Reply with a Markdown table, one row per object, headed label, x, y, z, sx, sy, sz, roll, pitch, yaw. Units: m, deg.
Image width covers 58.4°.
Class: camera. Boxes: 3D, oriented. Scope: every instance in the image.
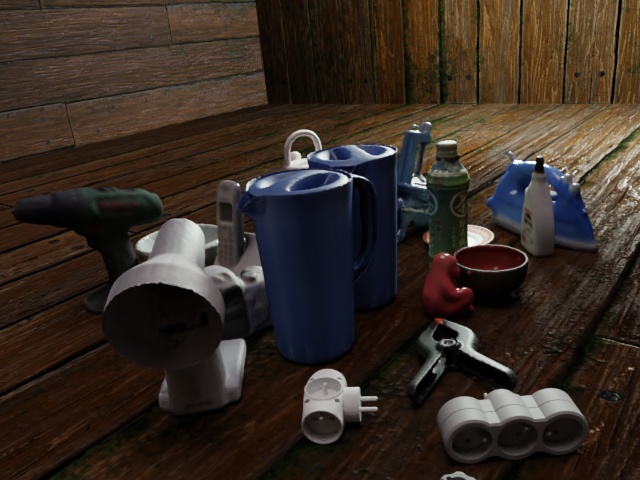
| label | x | y | z | sx | sy | sz | roll | pitch | yaw |
| --- | --- | --- | --- | --- | --- | --- | --- | --- | --- |
| camera | -0.146 | 0.081 | 0.859 | 0.143 | 0.101 | 0.136 | -20 | 25 | -35 |

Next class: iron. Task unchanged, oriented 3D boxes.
| label | x | y | z | sx | sy | sz | roll | pitch | yaw |
| --- | --- | --- | --- | --- | --- | --- | --- | --- | --- |
| iron | 0.431 | -0.081 | 1.089 | 0.119 | 0.141 | 0.257 | -12 | 21 | -18 |

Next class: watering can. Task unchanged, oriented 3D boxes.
| label | x | y | z | sx | sy | sz | roll | pitch | yaw |
| --- | --- | --- | --- | --- | --- | --- | --- | --- | --- |
| watering can | -0.041 | -0.167 | 1.371 | 0.101 | 0.194 | 0.172 | -21 | 25 | -36 |

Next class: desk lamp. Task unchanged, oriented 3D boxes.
| label | x | y | z | sx | sy | sz | roll | pitch | yaw |
| --- | --- | --- | --- | --- | --- | --- | --- | --- | --- |
| desk lamp | -0.158 | 0.094 | 0.661 | 0.118 | 0.214 | 0.203 | -6 | 20 | -2 |

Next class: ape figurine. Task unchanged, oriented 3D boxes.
| label | x | y | z | sx | sy | sz | roll | pitch | yaw |
| --- | --- | --- | --- | --- | --- | --- | --- | --- | --- |
| ape figurine | 0.183 | 0.063 | 0.835 | 0.076 | 0.092 | 0.077 | -9 | 20 | -10 |

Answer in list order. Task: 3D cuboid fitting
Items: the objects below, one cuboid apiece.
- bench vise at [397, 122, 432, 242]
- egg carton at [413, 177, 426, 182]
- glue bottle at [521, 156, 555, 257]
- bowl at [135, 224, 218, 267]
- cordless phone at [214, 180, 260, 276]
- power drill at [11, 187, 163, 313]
| label | x | y | z | sx | sy | sz | roll | pitch | yaw |
| --- | --- | --- | --- | --- | --- | --- | --- | --- | --- |
| bench vise | 0.175 | -0.112 | 1.127 | 0.121 | 0.220 | 0.208 | 13 | 27 | 41 |
| egg carton | 0.189 | -0.108 | 1.331 | 0.150 | 0.069 | 0.107 | -9 | 20 | -9 |
| glue bottle | 0.381 | -0.062 | 1.004 | 0.037 | 0.173 | 0.078 | -7 | 20 | -4 |
| bowl | -0.252 | 0.030 | 1.064 | 0.167 | 0.075 | 0.167 | -5 | 20 | 2 |
| cordless phone | -0.122 | -0.004 | 0.962 | 0.147 | 0.185 | 0.094 | 9 | 25 | 35 |
| power drill | -0.367 | 0.009 | 0.957 | 0.230 | 0.208 | 0.075 | -21 | 25 | -36 |
